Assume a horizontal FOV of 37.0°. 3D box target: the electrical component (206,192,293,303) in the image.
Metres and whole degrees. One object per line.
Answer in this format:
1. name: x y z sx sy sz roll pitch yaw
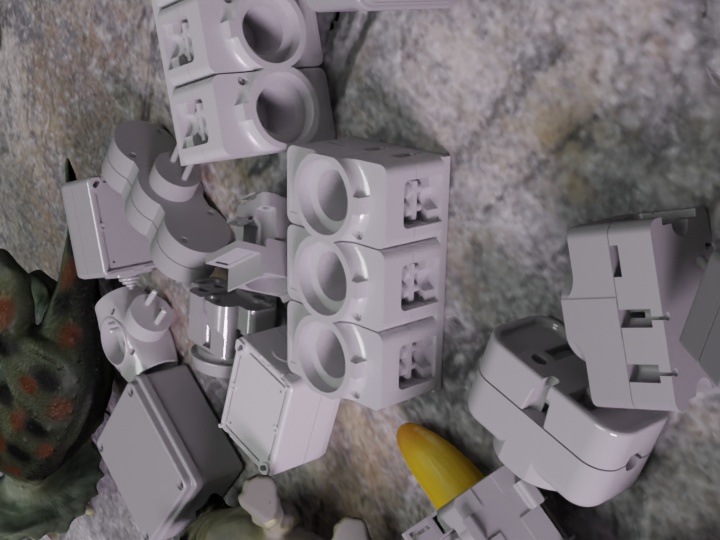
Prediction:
1. electrical component: -0.057 -0.016 0.722 0.042 0.081 0.063 -20 63 50

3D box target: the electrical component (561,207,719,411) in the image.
1. electrical component: 0.137 0.019 0.522 0.056 0.050 0.089 -4 97 49

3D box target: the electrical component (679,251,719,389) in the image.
1. electrical component: 0.175 0.013 0.472 0.076 0.066 0.047 -113 31 -58

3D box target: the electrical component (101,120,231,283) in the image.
1. electrical component: -0.144 -0.065 0.820 0.138 0.052 0.073 56 135 23

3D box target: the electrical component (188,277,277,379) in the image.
1. electrical component: -0.094 0.044 0.790 0.078 0.058 0.057 22 114 44

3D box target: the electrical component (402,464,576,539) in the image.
1. electrical component: 0.091 0.169 0.578 0.121 0.079 0.063 55 157 14

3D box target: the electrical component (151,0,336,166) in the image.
1. electrical component: -0.075 -0.149 0.688 0.062 0.089 0.150 -4 97 49

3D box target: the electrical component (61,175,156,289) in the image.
1. electrical component: -0.202 -0.031 0.889 0.061 0.062 0.096 -4 97 49

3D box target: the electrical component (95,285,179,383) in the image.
1. electrical component: -0.181 0.046 0.900 0.077 0.044 0.079 60 136 19

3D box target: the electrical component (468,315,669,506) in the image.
1. electrical component: 0.106 0.076 0.570 0.095 0.054 0.059 40 128 35

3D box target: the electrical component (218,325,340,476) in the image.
1. electrical component: -0.053 0.094 0.751 0.062 0.061 0.096 39 127 36

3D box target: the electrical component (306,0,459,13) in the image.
1. electrical component: 0.014 -0.198 0.583 0.057 0.078 0.113 11 108 50

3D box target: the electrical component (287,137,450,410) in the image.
1. electrical component: 0.000 0.000 0.665 0.089 0.062 0.150 18 114 45

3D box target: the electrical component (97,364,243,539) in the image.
1. electrical component: -0.161 0.153 0.896 0.108 0.056 0.108 56 136 22
